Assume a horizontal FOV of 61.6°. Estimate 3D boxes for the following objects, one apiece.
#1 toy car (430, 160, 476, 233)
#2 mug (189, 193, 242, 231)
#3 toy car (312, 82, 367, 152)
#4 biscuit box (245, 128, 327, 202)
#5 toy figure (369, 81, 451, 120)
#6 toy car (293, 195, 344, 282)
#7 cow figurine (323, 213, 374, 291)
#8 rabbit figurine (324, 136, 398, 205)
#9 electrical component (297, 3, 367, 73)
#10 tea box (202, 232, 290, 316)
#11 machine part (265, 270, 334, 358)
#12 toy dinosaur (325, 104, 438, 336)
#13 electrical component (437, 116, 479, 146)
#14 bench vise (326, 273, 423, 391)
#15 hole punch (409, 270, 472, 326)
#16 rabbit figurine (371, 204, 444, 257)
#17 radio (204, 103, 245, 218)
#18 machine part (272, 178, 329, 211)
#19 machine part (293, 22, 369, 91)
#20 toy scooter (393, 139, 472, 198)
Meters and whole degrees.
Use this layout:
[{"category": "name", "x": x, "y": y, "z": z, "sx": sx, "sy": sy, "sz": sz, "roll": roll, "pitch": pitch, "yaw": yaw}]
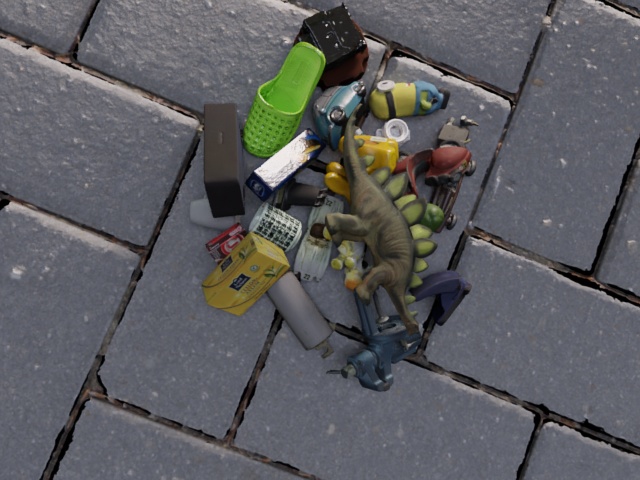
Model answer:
[{"category": "toy car", "x": 0.296, "y": -0.116, "z": 1.248, "sx": 0.089, "sy": 0.053, "sz": 0.202, "roll": 22, "pitch": 84, "yaw": -7}, {"category": "mug", "x": -0.232, "y": -0.071, "z": 1.184, "sx": 0.107, "sy": 0.081, "sz": 0.109, "roll": -1, "pitch": 94, "yaw": 0}, {"category": "toy car", "x": 0.036, "y": -0.292, "z": 1.212, "sx": 0.103, "sy": 0.109, "sz": 0.161, "roll": 27, "pitch": 74, "yaw": 16}, {"category": "biscuit box", "x": -0.072, "y": -0.164, "z": 1.169, "sx": 0.063, "sy": 0.059, "sz": 0.203, "roll": 46, "pitch": 54, "yaw": -1}, {"category": "toy figure", "x": 0.204, "y": -0.320, "z": 1.238, "sx": 0.180, "sy": 0.082, "sz": 0.089, "roll": 2, "pitch": 84, "yaw": -7}, {"category": "toy car", "x": -0.002, "y": -0.004, "z": 1.212, "sx": 0.073, "sy": 0.056, "sz": 0.201, "roll": 18, "pitch": 85, "yaw": -4}, {"category": "cow figurine", "x": 0.073, "y": 0.027, "z": 1.195, "sx": 0.098, "sy": 0.068, "sz": 0.167, "roll": -40, "pitch": 124, "yaw": -43}, {"category": "rabbit figurine", "x": 0.091, "y": -0.139, "z": 1.195, "sx": 0.162, "sy": 0.122, "sz": 0.173, "roll": 3, "pitch": 119, "yaw": 2}, {"category": "electrical component", "x": 0.020, "y": -0.440, "z": 1.183, "sx": 0.134, "sy": 0.058, "sz": 0.115, "roll": -30, "pitch": 90, "yaw": -8}, {"category": "tea box", "x": -0.159, "y": 0.075, "z": 1.141, "sx": 0.098, "sy": 0.068, "sz": 0.169, "roll": 27, "pitch": 115, "yaw": -41}, {"category": "machine part", "x": -0.047, "y": 0.155, "z": 1.189, "sx": 0.079, "sy": 0.079, "sz": 0.243, "roll": -35, "pitch": 89, "yaw": -6}, {"category": "toy dinosaur", "x": 0.114, "y": -0.036, "z": 1.068, "sx": 0.199, "sy": 0.105, "sz": 0.471, "roll": -23, "pitch": 86, "yaw": -1}, {"category": "electrical component", "x": 0.316, "y": -0.243, "z": 1.239, "sx": 0.078, "sy": 0.045, "sz": 0.102, "roll": 25, "pitch": 63, "yaw": 20}, {"category": "bench vise", "x": 0.117, "y": 0.193, "z": 1.163, "sx": 0.224, "sy": 0.129, "sz": 0.240, "roll": -18, "pitch": 97, "yaw": -23}, {"category": "hole punch", "x": 0.265, "y": 0.113, "z": 1.197, "sx": 0.092, "sy": 0.142, "sz": 0.116, "roll": 39, "pitch": 96, "yaw": 2}, {"category": "rabbit figurine", "x": 0.191, "y": -0.025, "z": 1.183, "sx": 0.170, "sy": 0.159, "sz": 0.121, "roll": -18, "pitch": 90, "yaw": 13}, {"category": "radio", "x": -0.200, "y": -0.166, "z": 1.128, "sx": 0.073, "sy": 0.131, "sz": 0.230, "roll": -4, "pitch": 56, "yaw": -4}, {"category": "machine part", "x": -0.047, "y": -0.100, "z": 1.198, "sx": 0.139, "sy": 0.039, "sz": 0.084, "roll": 6, "pitch": 79, "yaw": 32}, {"category": "machine part", "x": 0.026, "y": -0.431, "z": 1.240, "sx": 0.179, "sy": 0.056, "sz": 0.179, "roll": 0, "pitch": 87, "yaw": -6}, {"category": "toy scooter", "x": 0.241, "y": -0.148, "z": 1.189, "sx": 0.184, "sy": 0.075, "sz": 0.135, "roll": -6, "pitch": 51, "yaw": 27}]
